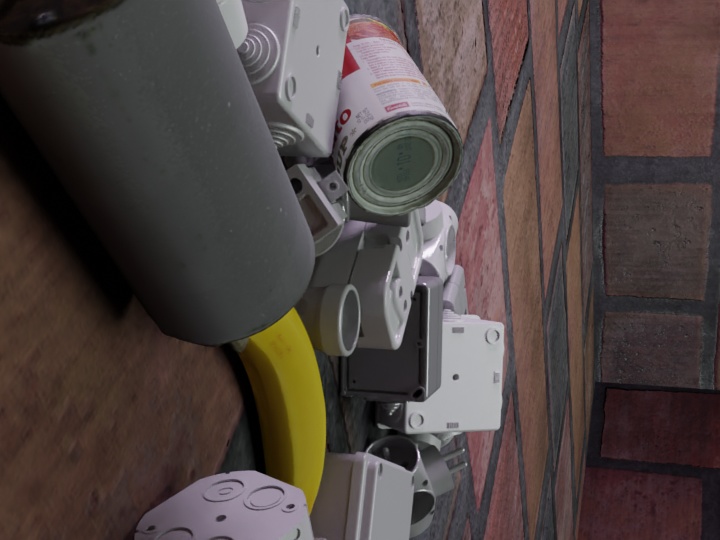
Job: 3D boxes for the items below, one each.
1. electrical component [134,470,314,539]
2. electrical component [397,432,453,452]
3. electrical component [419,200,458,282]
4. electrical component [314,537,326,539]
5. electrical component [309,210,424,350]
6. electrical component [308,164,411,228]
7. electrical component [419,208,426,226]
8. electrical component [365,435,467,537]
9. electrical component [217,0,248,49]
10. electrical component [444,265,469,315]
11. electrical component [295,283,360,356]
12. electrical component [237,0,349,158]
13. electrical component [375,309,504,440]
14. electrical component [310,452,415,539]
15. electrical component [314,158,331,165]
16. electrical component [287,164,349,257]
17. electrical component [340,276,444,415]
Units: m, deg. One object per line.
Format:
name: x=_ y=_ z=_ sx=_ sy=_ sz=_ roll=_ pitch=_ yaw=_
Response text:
electrical component: x=-0.055 y=0.127 z=0.461 sx=0.080 sy=0.080 sz=0.051 roll=-55 pitch=139 yaw=-62
electrical component: x=0.051 y=0.129 z=0.886 sx=0.077 sy=0.044 sz=0.079 roll=69 pitch=28 yaw=-54
electrical component: x=0.049 y=-0.031 z=0.857 sx=0.077 sy=0.044 sz=0.079 roll=-68 pitch=156 yaw=-48
electrical component: x=-0.041 y=0.172 z=0.575 sx=0.055 sy=0.048 sz=0.066 roll=-26 pitch=117 yaw=-80
electrical component: x=0.000 y=0.000 z=0.664 sx=0.053 sy=0.059 sz=0.095 roll=75 pitch=23 yaw=-45
electrical component: x=-0.004 y=-0.045 z=0.631 sx=0.044 sy=0.065 sz=0.044 roll=177 pitch=-90 yaw=-88
electrical component: x=0.028 y=-0.056 z=0.793 sx=0.040 sy=0.040 sz=0.046 roll=30 pitch=58 yaw=-72
electrical component: x=0.046 y=0.159 z=0.821 sx=0.044 sy=0.079 sz=0.077 roll=-123 pitch=-167 yaw=-44
electrical component: x=-0.069 y=-0.120 z=0.445 sx=0.065 sy=0.044 sz=0.044 roll=79 pitch=20 yaw=-52
electrical component: x=0.061 y=0.047 z=0.898 sx=0.055 sy=0.050 sz=0.089 roll=-68 pitch=155 yaw=-49
electrical component: x=-0.027 y=0.027 z=0.599 sx=0.040 sy=0.046 sz=0.040 roll=2 pitch=90 yaw=-74
electrical component: x=-0.042 y=-0.107 z=0.525 sx=0.100 sy=0.048 sz=0.099 roll=40 pitch=55 yaw=-70
electrical component: x=0.062 y=0.080 z=0.824 sx=0.048 sy=0.100 sz=0.099 roll=-175 pitch=-93 yaw=-66
electrical component: x=-0.008 y=0.171 z=0.666 sx=0.108 sy=0.056 sz=0.108 roll=45 pitch=49 yaw=-69
electrical component: x=-0.005 y=-0.086 z=0.671 sx=0.044 sy=0.044 sz=0.065 roll=61 pitch=39 yaw=-61
electrical component: x=-0.034 y=-0.028 z=0.555 sx=0.048 sy=0.066 sz=0.055 roll=55 pitch=11 yaw=0
electrical component: x=0.024 y=0.052 z=0.750 sx=0.061 sy=0.062 sz=0.096 roll=-17 pitch=109 yaw=-73
